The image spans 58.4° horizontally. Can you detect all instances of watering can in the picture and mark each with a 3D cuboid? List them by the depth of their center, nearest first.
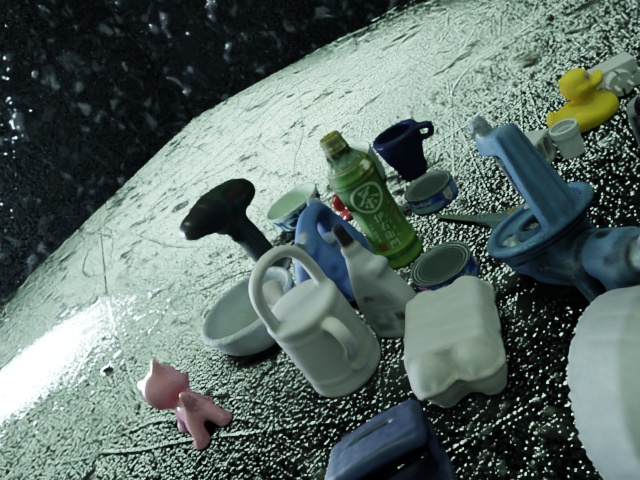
[{"bbox_3d":[-0.020,0.092,0.698,0.172,0.194,0.101,-11,34,42],"label":"watering can"}]

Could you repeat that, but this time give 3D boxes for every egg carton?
[{"bbox_3d":[0.144,0.105,0.615,0.107,0.069,0.150,-25,26,22],"label":"egg carton"}]

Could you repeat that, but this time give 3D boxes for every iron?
[{"bbox_3d":[0.008,0.003,0.889,0.118,0.142,0.258,-27,25,17],"label":"iron"}]

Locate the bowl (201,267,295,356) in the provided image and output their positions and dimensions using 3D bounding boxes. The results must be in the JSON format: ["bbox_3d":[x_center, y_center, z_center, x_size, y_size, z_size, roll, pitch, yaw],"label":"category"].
[{"bbox_3d":[-0.097,0.122,0.888,0.167,0.075,0.167,-28,25,15],"label":"bowl"}]

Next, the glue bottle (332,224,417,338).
[{"bbox_3d":[0.064,0.048,0.695,0.078,0.173,0.037,-13,33,40],"label":"glue bottle"}]

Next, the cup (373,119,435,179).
[{"bbox_3d":[0.168,-0.165,1.048,0.117,0.095,0.092,-18,29,33],"label":"cup"}]

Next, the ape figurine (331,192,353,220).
[{"bbox_3d":[0.051,-0.088,1.062,0.076,0.092,0.077,-43,25,-17],"label":"ape figurine"}]

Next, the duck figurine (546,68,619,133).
[{"bbox_3d":[0.388,-0.214,0.866,0.104,0.086,0.077,-29,25,13],"label":"duck figurine"}]

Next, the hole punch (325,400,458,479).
[{"bbox_3d":[0.056,0.199,0.530,0.108,0.091,0.101,-33,24,5],"label":"hole punch"}]

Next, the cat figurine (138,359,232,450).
[{"bbox_3d":[-0.199,0.216,0.795,0.067,0.118,0.127,-47,27,-24],"label":"cat figurine"}]

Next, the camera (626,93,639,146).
[{"bbox_3d":[0.455,-0.163,0.667,0.137,0.101,0.143,-34,24,3],"label":"camera"}]

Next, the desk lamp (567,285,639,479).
[{"bbox_3d":[0.254,0.115,0.278,0.202,0.214,0.118,0,42,52],"label":"desk lamp"}]

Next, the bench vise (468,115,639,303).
[{"bbox_3d":[0.240,-0.033,0.561,0.122,0.220,0.206,-48,27,-26],"label":"bench vise"}]

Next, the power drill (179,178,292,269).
[{"bbox_3d":[-0.142,-0.006,1.019,0.075,0.209,0.229,-24,26,23],"label":"power drill"}]
